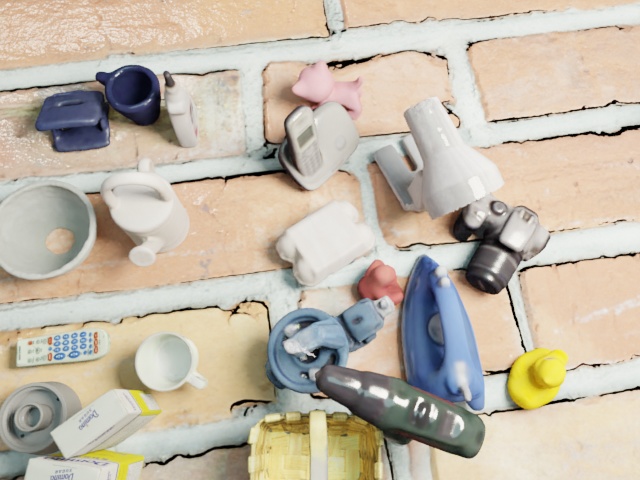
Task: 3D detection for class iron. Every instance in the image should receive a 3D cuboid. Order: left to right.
[{"bbox_3d":[0.185,0.126,0.858,0.118,0.141,0.258,-6,72,-3],"label":"iron"}]

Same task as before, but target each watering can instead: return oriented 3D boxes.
[{"bbox_3d":[-0.266,-0.047,0.879,0.101,0.194,0.172,-26,74,-9],"label":"watering can"}]

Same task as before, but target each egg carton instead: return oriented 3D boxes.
[{"bbox_3d":[0.009,0.003,0.933,0.150,0.069,0.107,-34,76,-11],"label":"egg carton"}]

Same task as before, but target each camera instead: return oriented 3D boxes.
[{"bbox_3d":[0.279,0.007,0.920,0.143,0.101,0.137,32,74,9],"label":"camera"}]

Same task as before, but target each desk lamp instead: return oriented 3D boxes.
[{"bbox_3d":[0.177,-0.115,0.899,0.118,0.213,0.203,-27,74,-9],"label":"desk lamp"}]

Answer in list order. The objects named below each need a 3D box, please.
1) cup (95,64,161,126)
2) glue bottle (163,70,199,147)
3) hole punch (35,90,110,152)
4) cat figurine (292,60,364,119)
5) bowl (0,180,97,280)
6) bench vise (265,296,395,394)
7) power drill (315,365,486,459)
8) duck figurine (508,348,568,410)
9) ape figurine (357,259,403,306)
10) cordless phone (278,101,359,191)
[{"bbox_3d":[-0.326,-0.246,0.994,0.117,0.095,0.092,22,73,6],"label":"cup"},{"bbox_3d":[-0.234,-0.225,0.948,0.037,0.173,0.078,-7,72,-3],"label":"glue bottle"},{"bbox_3d":[-0.425,-0.215,0.985,0.108,0.091,0.101,-8,72,-3],"label":"hole punch"},{"bbox_3d":[0.015,-0.266,0.995,0.128,0.118,0.067,-2,72,-1],"label":"cat figurine"},{"bbox_3d":[-0.434,-0.008,0.926,0.167,0.075,0.167,0,72,-1],"label":"bowl"},{"bbox_3d":[0.007,0.127,0.814,0.121,0.220,0.207,41,76,12],"label":"bench vise"},{"bbox_3d":[0.100,0.234,0.787,0.229,0.208,0.076,18,73,5],"label":"power drill"},{"bbox_3d":[0.335,0.207,0.864,0.077,0.086,0.105,39,76,11],"label":"duck figurine"},{"bbox_3d":[0.098,0.065,0.903,0.076,0.092,0.078,-7,72,-3],"label":"ape figurine"},{"bbox_3d":[-0.002,-0.176,0.930,0.094,0.185,0.148,38,75,11],"label":"cordless phone"}]
